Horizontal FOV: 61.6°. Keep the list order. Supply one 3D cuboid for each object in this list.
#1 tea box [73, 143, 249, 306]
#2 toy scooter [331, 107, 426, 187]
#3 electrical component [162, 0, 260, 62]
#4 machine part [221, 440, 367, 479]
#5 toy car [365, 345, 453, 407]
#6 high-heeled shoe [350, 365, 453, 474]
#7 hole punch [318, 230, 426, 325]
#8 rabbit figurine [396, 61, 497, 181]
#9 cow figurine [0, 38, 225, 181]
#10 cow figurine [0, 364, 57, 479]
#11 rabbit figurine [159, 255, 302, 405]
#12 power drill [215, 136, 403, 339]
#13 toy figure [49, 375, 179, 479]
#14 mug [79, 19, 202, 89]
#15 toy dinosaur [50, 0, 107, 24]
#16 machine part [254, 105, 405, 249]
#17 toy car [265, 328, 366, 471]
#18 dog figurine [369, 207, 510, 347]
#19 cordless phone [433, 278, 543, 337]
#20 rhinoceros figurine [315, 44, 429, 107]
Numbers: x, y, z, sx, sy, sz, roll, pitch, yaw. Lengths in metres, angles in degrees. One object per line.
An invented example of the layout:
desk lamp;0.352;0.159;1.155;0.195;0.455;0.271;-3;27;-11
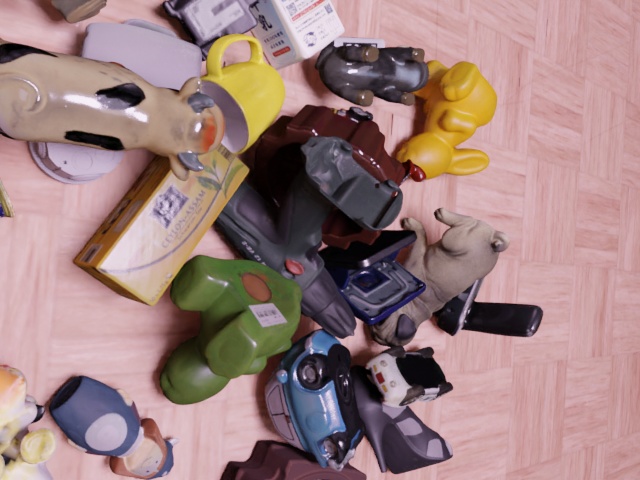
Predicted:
tea box;-0.159;-0.025;0.541;0.068;0.098;0.169;44;68;-29
toy scooter;0.055;-0.096;0.681;0.183;0.135;0.075;62;20;-25
electrical component;-0.102;-0.255;0.577;0.119;0.048;0.074;-38;115;1
machine part;-0.036;0.361;0.653;0.201;0.087;0.201;28;73;-34
toy car;0.130;0.192;0.759;0.201;0.056;0.073;20;39;-57
high-heeled shoe;0.118;0.264;0.798;0.248;0.086;0.145;25;44;-53
hole punch;0.064;0.042;0.700;0.142;0.116;0.092;-29;111;-30
rabbit figurine;0.180;-0.159;0.805;0.162;0.122;0.173;38;83;-42
cow figurine;-0.168;-0.108;0.439;0.195;0.127;0.085;3;111;-37
cow figurine;-0.271;0.196;0.475;0.068;0.098;0.167;-7;77;-31
rabbit figurine;-0.105;0.101;0.574;0.121;0.170;0.159;48;26;15
power drill;-0.001;-0.002;0.583;0.232;0.207;0.086;42;53;-4
toy figure;-0.201;0.199;0.543;0.064;0.058;0.154;-32;118;9
mug;-0.181;-0.180;0.535;0.107;0.081;0.109;11;63;-32
toy dinosaur;-0.249;-0.289;0.446;0.471;0.105;0.198;-39;96;-22
machine part;0.008;-0.070;0.618;0.179;0.179;0.056;53;46;-26
toy car;-0.012;0.193;0.653;0.109;0.103;0.161;1;75;-69
dog figurine;0.164;0.067;0.750;0.121;0.172;0.190;34;64;-22
cordless phone;0.259;0.077;0.809;0.088;0.184;0.146;41;68;-26
rhinoceros figurine;0.078;-0.219;0.710;0.190;0.112;0.073;-17;118;-41
